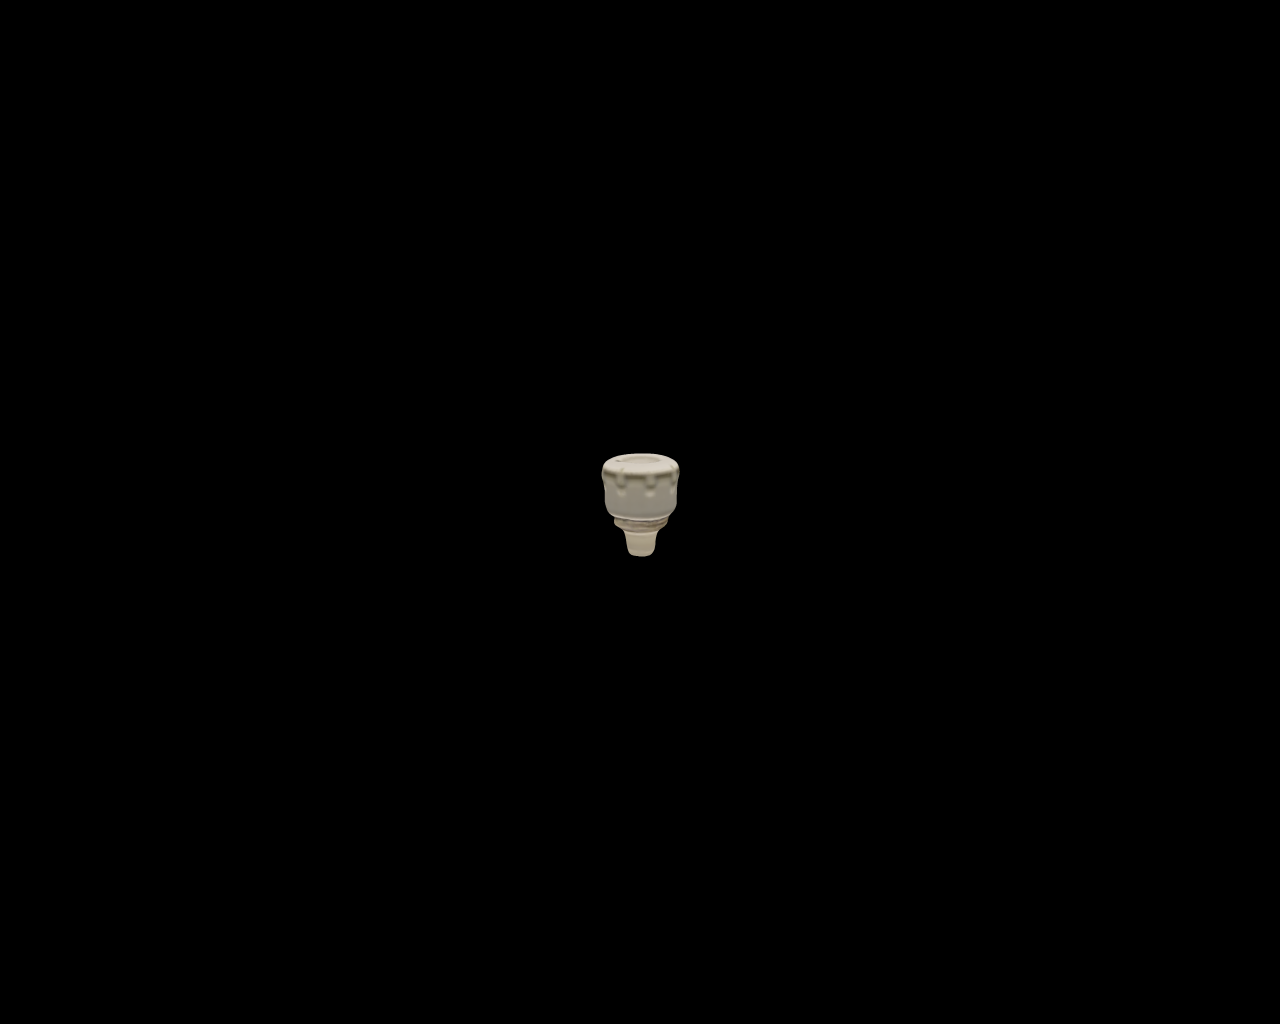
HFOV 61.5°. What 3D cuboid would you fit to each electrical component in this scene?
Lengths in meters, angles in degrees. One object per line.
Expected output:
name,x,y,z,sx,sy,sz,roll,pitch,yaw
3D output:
electrical component,0.001,-0.003,0.650,0.048,0.062,0.048,0,15,0
